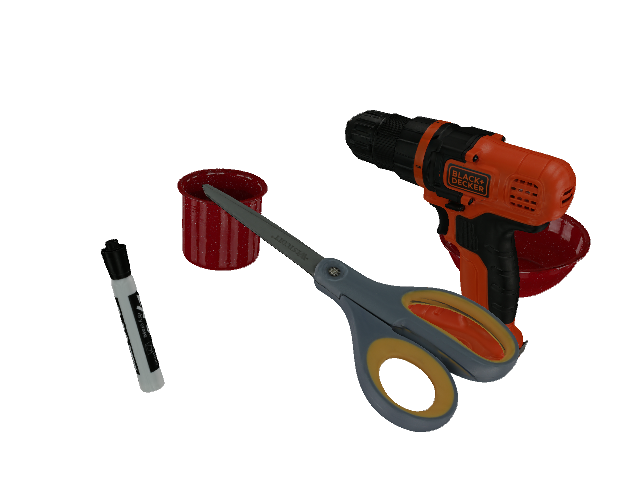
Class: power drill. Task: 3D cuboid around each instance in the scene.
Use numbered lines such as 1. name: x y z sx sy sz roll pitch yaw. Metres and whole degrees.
1. power drill: 0.095 0.001 0.812 0.185 0.188 0.057 21 36 32

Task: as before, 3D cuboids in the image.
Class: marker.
1. marker: -0.141 0.057 0.802 0.020 0.121 0.020 -11 18 3

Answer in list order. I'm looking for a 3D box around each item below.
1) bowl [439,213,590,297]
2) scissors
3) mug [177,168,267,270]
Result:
1. bowl: 0.209 0.016 1.163 0.162 0.055 0.162 -1 29 0
2. scissors: 0.006 0.036 0.571 0.202 0.096 0.016 22 -40 11
3. mug: -0.101 -0.026 1.126 0.093 0.081 0.117 7 26 6
